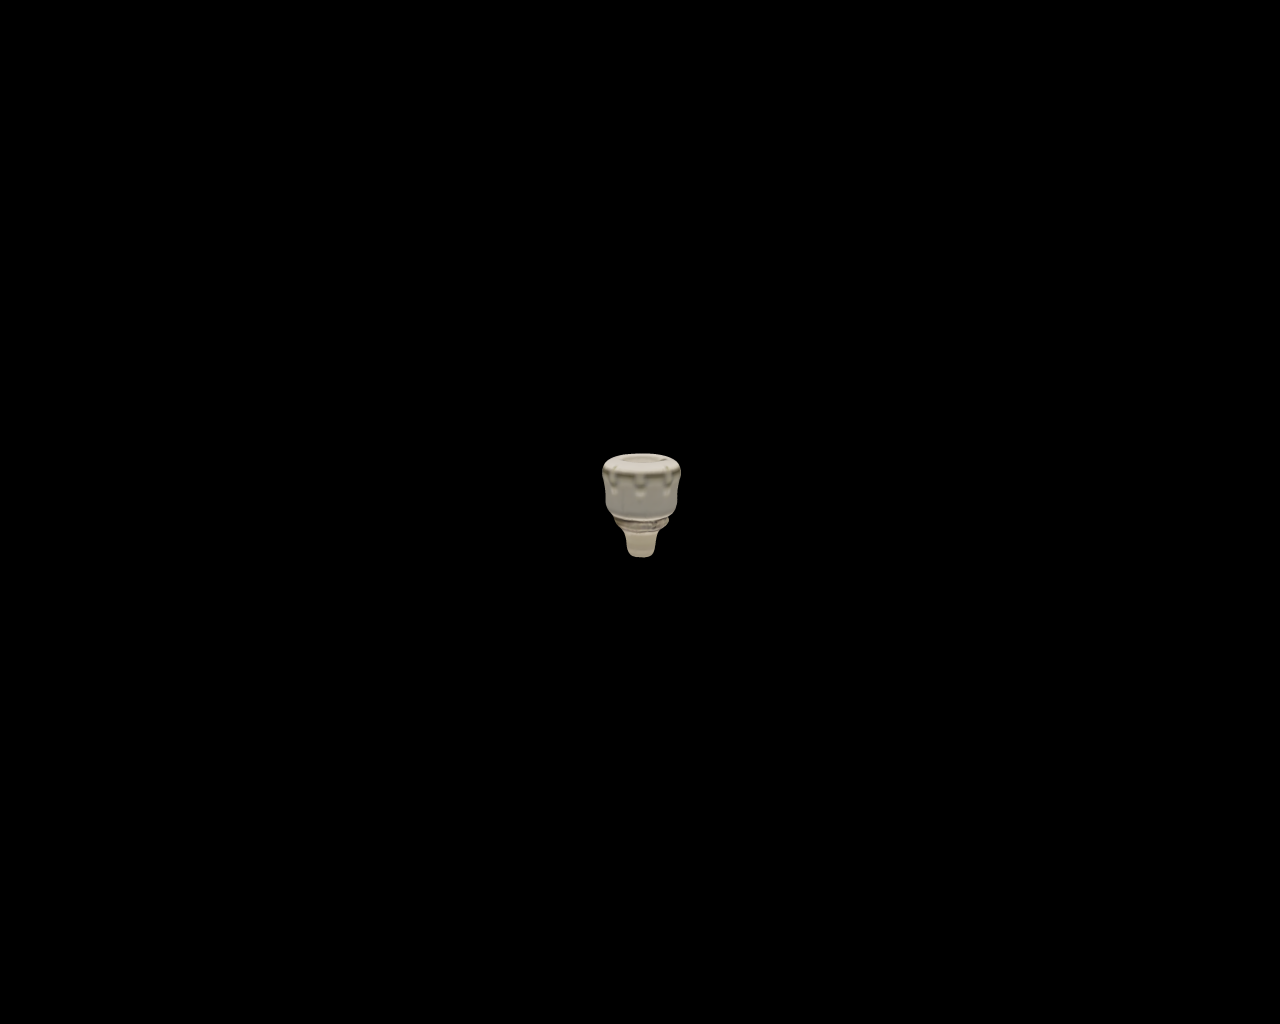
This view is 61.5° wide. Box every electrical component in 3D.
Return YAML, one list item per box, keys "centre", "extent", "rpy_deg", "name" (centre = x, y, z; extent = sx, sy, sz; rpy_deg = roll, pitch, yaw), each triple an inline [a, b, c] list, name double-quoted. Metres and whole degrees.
- centre: [0.001, -0.003, 0.650]
  extent: [0.048, 0.062, 0.048]
  rpy_deg: [0, 13, 0]
  name: "electrical component"
